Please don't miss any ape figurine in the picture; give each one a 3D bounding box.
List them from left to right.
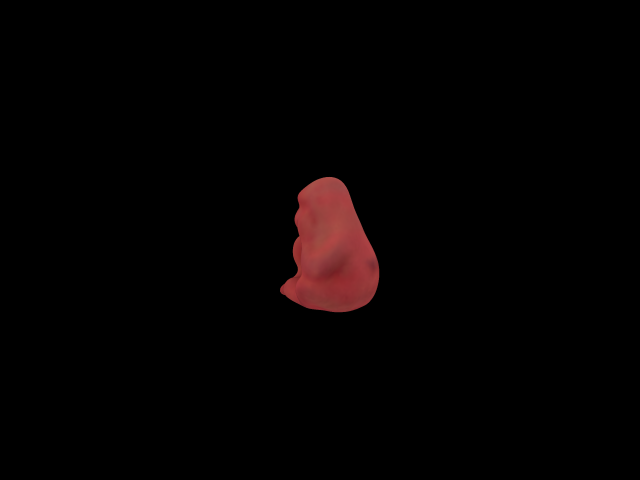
[{"bbox_3d":[0.004,0.001,0.400,0.076,0.092,0.078,4,15,14],"label":"ape figurine"}]
